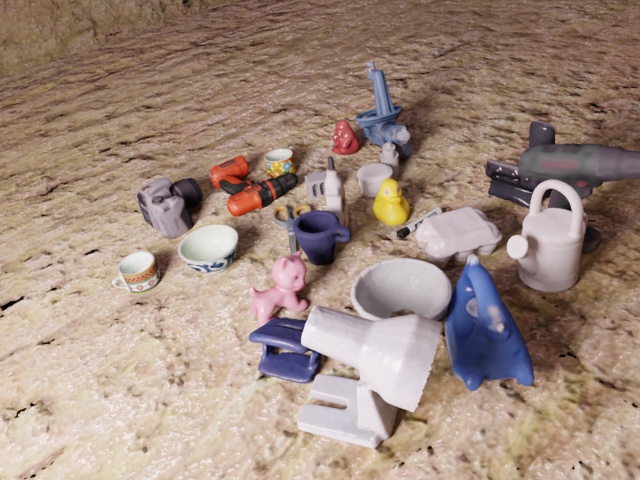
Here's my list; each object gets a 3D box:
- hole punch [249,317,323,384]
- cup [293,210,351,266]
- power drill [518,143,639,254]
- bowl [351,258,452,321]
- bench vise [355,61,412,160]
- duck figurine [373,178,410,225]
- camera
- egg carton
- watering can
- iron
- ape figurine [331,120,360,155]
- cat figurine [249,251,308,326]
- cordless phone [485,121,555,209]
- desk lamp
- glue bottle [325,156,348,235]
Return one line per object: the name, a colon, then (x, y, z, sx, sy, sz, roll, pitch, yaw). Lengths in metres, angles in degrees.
hole punch: (-0.050, 0.161, 0.923, 0.108, 0.091, 0.101, 8, 40, 22)
cup: (0.010, 0.004, 1.117, 0.117, 0.095, 0.092, 9, 40, 23)
power drill: (0.473, -0.084, 1.039, 0.228, 0.209, 0.076, 21, 46, 34)
bowl: (0.138, 0.108, 0.968, 0.167, 0.075, 0.167, -6, 37, 5)
bench vise: (0.169, -0.317, 1.405, 0.122, 0.220, 0.206, -31, 42, -27)
duck figurine: (0.150, -0.092, 1.223, 0.077, 0.086, 0.104, -13, 37, -5)
camera: (-0.335, -0.092, 1.313, 0.137, 0.101, 0.142, -32, 42, -28)
egg carton: (0.263, -0.007, 1.098, 0.150, 0.069, 0.107, -16, 37, -9)
watering can: (0.391, -0.009, 0.969, 0.100, 0.194, 0.173, 18, 44, 32)
iron: (0.251, 0.103, 0.894, 0.118, 0.142, 0.258, -6, 37, 4)
ape figurine: (0.061, -0.265, 1.466, 0.076, 0.092, 0.078, -5, 37, 6)
cat figurine: (-0.070, 0.077, 1.017, 0.128, 0.118, 0.067, -28, 40, -23)
cordless phone: (0.420, -0.172, 1.188, 0.147, 0.185, 0.094, 21, 46, 34)
desk lamp: (0.060, 0.181, 0.771, 0.202, 0.214, 0.118, 6, 39, 19)
glue bottle: (0.031, -0.094, 1.177, 0.037, 0.173, 0.078, -2, 37, 10)
